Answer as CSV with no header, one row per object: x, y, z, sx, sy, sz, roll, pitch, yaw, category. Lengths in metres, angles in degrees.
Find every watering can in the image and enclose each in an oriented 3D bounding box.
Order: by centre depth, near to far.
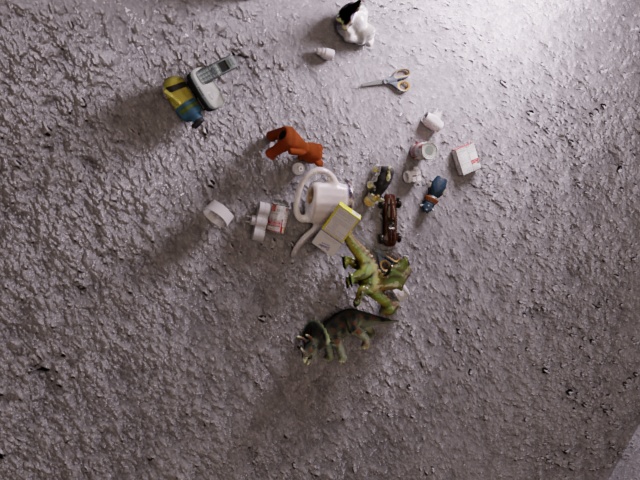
0.006,-0.094,1.867,0.224,0.105,0.342,3,109,-20,watering can

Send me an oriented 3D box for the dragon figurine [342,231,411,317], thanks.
0.212,0.108,1.898,0.243,0.124,0.404,-8,108,-5,dragon figurine

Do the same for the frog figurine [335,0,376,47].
0.135,-0.772,1.855,0.158,0.123,0.138,24,80,-53,frog figurine
